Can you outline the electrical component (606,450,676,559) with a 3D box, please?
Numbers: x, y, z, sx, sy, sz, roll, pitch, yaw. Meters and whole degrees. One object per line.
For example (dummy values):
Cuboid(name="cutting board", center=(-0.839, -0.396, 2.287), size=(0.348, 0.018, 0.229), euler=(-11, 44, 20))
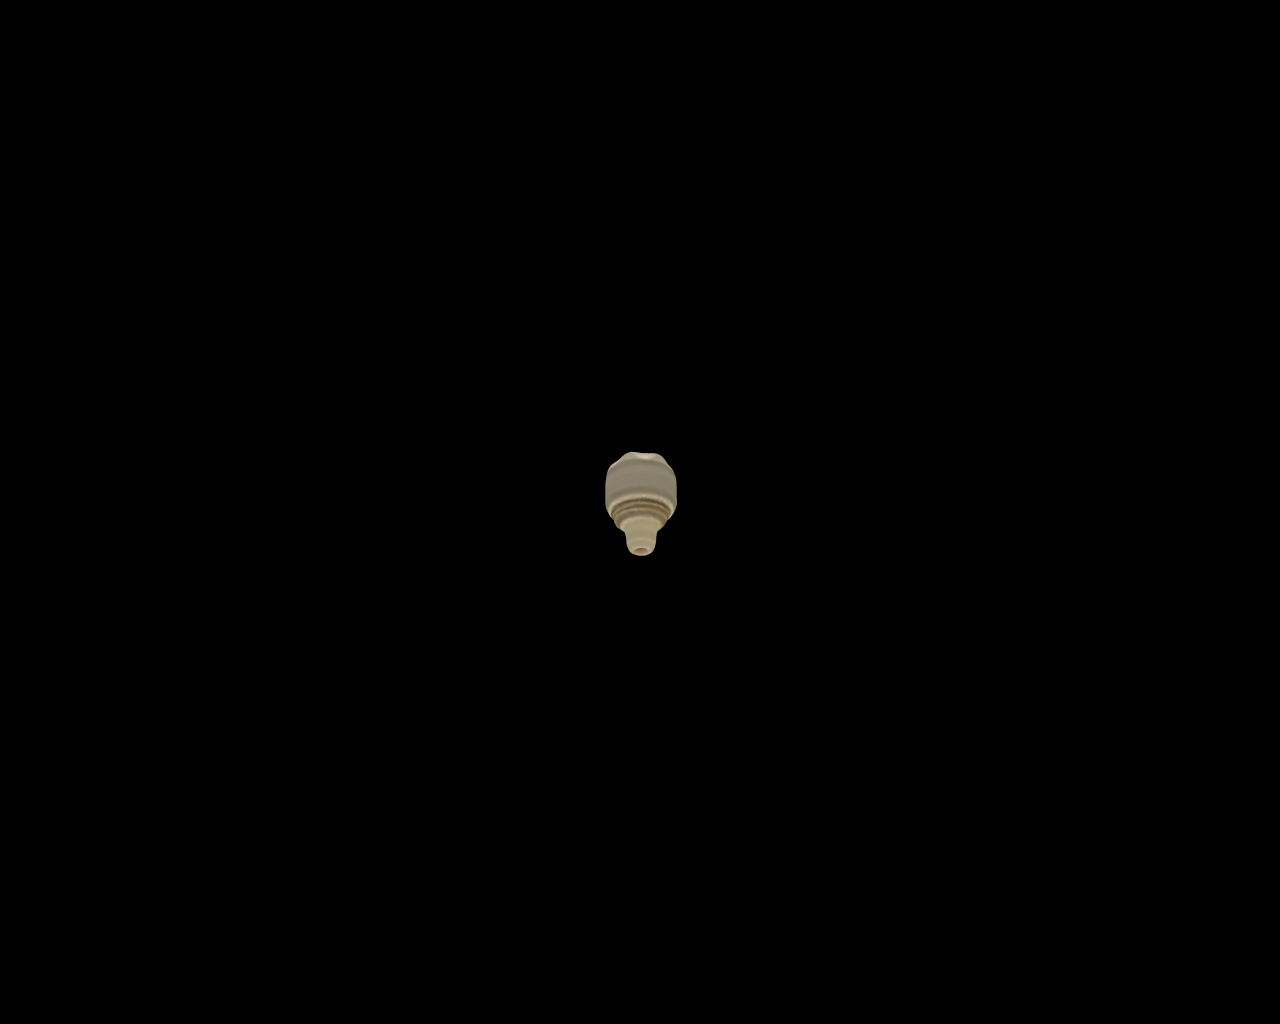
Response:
Cuboid(name="electrical component", center=(0.001, -0.003, 0.650), size=(0.043, 0.062, 0.043), euler=(0, -30, 0))
